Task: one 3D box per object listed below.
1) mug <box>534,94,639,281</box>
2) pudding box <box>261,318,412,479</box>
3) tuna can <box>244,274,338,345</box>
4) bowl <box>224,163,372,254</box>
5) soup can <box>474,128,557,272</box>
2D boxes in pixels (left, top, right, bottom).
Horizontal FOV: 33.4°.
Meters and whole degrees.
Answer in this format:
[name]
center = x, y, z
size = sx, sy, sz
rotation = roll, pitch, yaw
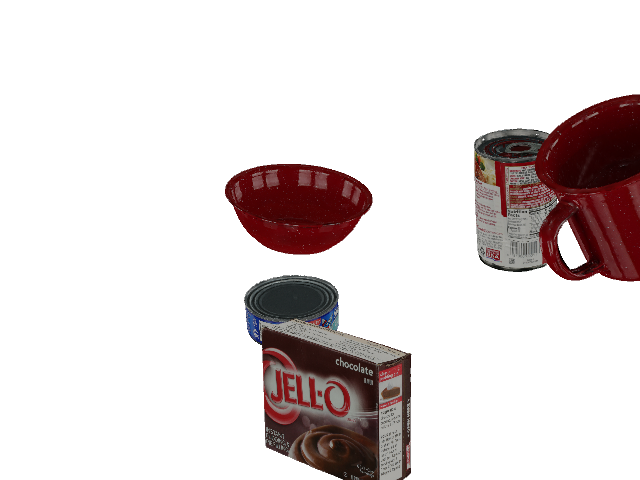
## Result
[mug]
center = 0.181, -0.022, 0.650
size = 0.117, 0.081, 0.093
rotation = -42, 32, -16
[pudding box]
center = 0.009, 0.109, 0.721
size = 0.114, 0.090, 0.039
rotation = 11, 19, 42
[tuna can]
center = -0.026, 0.066, 0.973
size = 0.086, 0.034, 0.086
rotation = -2, 25, 1
[bowl]
center = -0.026, -0.029, 1.170
size = 0.162, 0.055, 0.162
rotation = 4, 27, -2
[soup can]
center = 0.163, -0.033, 0.885
size = 0.068, 0.102, 0.068
rotation = -5, 25, 2
